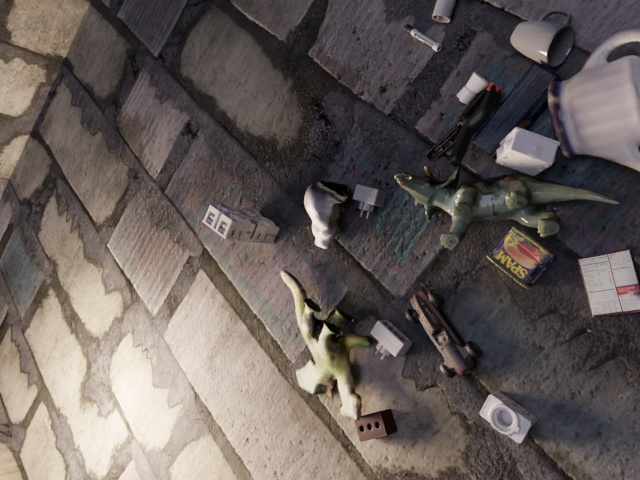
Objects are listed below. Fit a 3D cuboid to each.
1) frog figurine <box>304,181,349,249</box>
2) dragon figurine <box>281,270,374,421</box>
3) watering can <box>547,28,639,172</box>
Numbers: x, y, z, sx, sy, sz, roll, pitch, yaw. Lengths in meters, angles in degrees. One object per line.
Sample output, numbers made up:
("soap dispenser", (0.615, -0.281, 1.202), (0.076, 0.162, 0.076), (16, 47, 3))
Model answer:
("frog figurine", (0.004, -0.066, 1.309), (0.140, 0.122, 0.157), (-113, 43, -60))
("dragon figurine", (-0.012, 0.275, 1.284), (0.416, 0.122, 0.239), (40, 116, 42))
("watering can", (0.536, -0.201, 0.926), (0.223, 0.104, 0.350), (-13, 79, 45))
